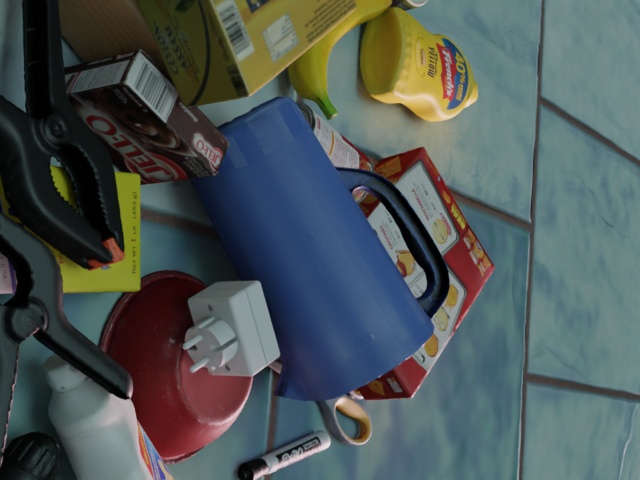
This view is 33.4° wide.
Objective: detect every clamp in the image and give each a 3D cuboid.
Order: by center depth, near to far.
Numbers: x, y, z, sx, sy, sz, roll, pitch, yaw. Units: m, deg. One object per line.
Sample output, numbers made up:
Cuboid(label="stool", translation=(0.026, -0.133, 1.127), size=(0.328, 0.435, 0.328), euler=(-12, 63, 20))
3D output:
Cuboid(label="clamp", translation=(-0.202, 0.062, 0.691), size=(0.120, 0.039, 0.171), euler=(-40, 110, -42))
Cuboid(label="clamp", translation=(-0.188, -0.079, 0.727), size=(0.210, 0.036, 0.164), euler=(61, 34, -21))

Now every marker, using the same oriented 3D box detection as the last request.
Cuboid(label="marker", translation=(-0.033, 0.201, 0.988), size=(0.120, 0.020, 0.020), euler=(-11, 97, -52))

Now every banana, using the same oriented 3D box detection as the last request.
Cuboid(label="banana", translation=(0.013, -0.197, 1.048), size=(0.069, 0.037, 0.197), euler=(38, 51, -16))

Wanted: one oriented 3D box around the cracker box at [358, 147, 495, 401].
Cuboid(label="cracker box", translation=(0.076, 0.032, 1.084), size=(0.164, 0.072, 0.213), euler=(57, 47, -19))

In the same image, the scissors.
Cuboid(label="scissors", translation=(0.002, 0.127, 1.041), size=(0.201, 0.016, 0.096), euler=(52, 48, -37))

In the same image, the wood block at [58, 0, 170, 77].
Cuboid(label="wood block", translation=(-0.155, -0.202, 0.796), size=(0.206, 0.091, 0.090), euler=(56, 47, -35))

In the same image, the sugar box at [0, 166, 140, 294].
Cuboid(label="sugar box", translation=(-0.205, -0.007, 0.756), size=(0.175, 0.048, 0.093), euler=(1, 87, -53))

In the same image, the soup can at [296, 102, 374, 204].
Cuboid(label="soup can", translation=(-0.004, -0.077, 1.003), size=(0.102, 0.069, 0.068), euler=(36, 60, -45))

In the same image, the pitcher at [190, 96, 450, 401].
Cuboid(label="pitcher", translation=(-0.006, 0.001, 0.906), size=(0.243, 0.145, 0.149), euler=(61, 29, -6))

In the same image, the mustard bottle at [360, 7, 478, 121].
Cuboid(label="mustard bottle", translation=(0.120, -0.183, 1.180), size=(0.191, 0.058, 0.096), euler=(14, 74, -52))

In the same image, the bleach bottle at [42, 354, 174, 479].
Cuboid(label="bleach bottle", translation=(-0.138, 0.194, 0.795), size=(0.102, 0.068, 0.251), euler=(-112, 179, -68))

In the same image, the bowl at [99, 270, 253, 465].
Cuboid(label="bowl", translation=(-0.104, 0.104, 0.873), size=(0.161, 0.055, 0.162), euler=(6, 82, -52))

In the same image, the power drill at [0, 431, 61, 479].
Cuboid(label="power drill", translation=(-0.201, 0.252, 0.738), size=(0.187, 0.057, 0.184), euler=(56, 50, -30))

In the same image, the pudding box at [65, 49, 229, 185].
Cuboid(label="pudding box", translation=(-0.138, -0.090, 0.813), size=(0.113, 0.090, 0.039), euler=(49, 50, -38))
